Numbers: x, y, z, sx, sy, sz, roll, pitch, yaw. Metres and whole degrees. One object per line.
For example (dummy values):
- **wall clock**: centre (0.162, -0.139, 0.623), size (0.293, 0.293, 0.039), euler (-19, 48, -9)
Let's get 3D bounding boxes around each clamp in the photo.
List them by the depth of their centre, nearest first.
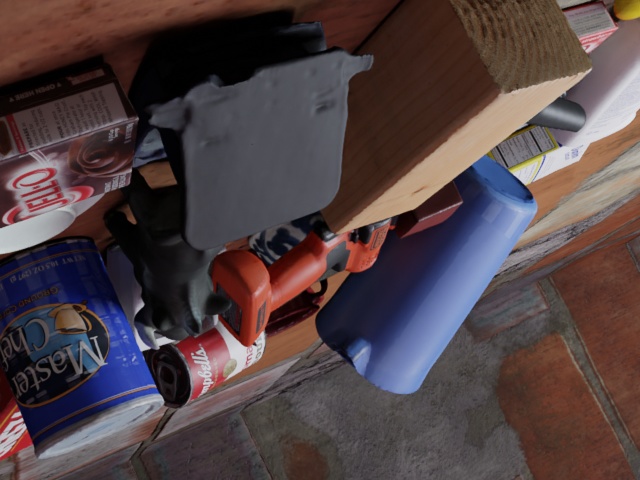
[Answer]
- **clamp**: centre (0.131, -0.097, 0.827), size (0.164, 0.036, 0.210), euler (-26, 162, 5)

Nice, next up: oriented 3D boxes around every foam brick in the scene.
- **foam brick**: centre (0.086, -0.050, 0.986), size (0.053, 0.078, 0.051), euler (-21, 166, -21)

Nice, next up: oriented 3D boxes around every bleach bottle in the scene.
- **bleach bottle**: centre (0.284, -0.170, 0.911), size (0.102, 0.068, 0.251), euler (-25, 167, -25)

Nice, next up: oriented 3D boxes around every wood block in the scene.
- **wood block**: centre (0.071, -0.093, 0.729), size (0.090, 0.090, 0.206), euler (-18, 167, -36)

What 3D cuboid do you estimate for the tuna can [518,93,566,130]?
- **tuna can**: centre (0.174, -0.124, 0.950), size (0.086, 0.034, 0.086), euler (-24, 169, -5)

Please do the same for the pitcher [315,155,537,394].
- **pitcher**: centre (0.114, 0.027, 1.098), size (0.144, 0.149, 0.243), euler (24, 114, -25)

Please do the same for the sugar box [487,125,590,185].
- **sugar box**: centre (0.210, -0.084, 1.183), size (0.176, 0.048, 0.093), euler (-27, 166, -6)

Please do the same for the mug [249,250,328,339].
- **mug**: centre (-0.048, 0.052, 1.147), size (0.117, 0.081, 0.093), euler (-22, 168, -17)

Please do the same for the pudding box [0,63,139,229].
- **pudding box**: centre (-0.150, -0.047, 0.583), size (0.090, 0.039, 0.114), euler (-22, 168, -17)

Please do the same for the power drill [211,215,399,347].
- **power drill**: centre (-0.006, 0.001, 0.925), size (0.187, 0.057, 0.184), euler (-32, 155, -26)

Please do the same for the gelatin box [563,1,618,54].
- **gelatin box**: centre (0.179, -0.151, 0.846), size (0.089, 0.030, 0.073), euler (-20, 167, -27)

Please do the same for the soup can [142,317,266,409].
- **soup can**: centre (-0.106, 0.100, 0.964), size (0.102, 0.068, 0.069), euler (-27, 173, -47)

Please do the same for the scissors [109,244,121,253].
- **scissors**: centre (-0.073, -0.041, 0.839), size (0.201, 0.016, 0.096), euler (-23, 169, -13)

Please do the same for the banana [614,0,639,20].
- **banana**: centre (0.225, -0.193, 0.749), size (0.070, 0.037, 0.197), euler (-10, 174, 25)

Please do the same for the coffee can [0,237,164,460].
- **coffee can**: centre (-0.194, 0.083, 0.821), size (0.102, 0.140, 0.103), euler (-24, 169, -5)

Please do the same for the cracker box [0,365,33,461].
- **cracker box**: centre (-0.234, 0.120, 0.972), size (0.213, 0.072, 0.164), euler (-21, 158, -51)

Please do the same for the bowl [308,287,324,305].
- **bowl**: centre (-0.078, 0.080, 1.277), size (0.162, 0.055, 0.162), euler (-24, 169, -5)
